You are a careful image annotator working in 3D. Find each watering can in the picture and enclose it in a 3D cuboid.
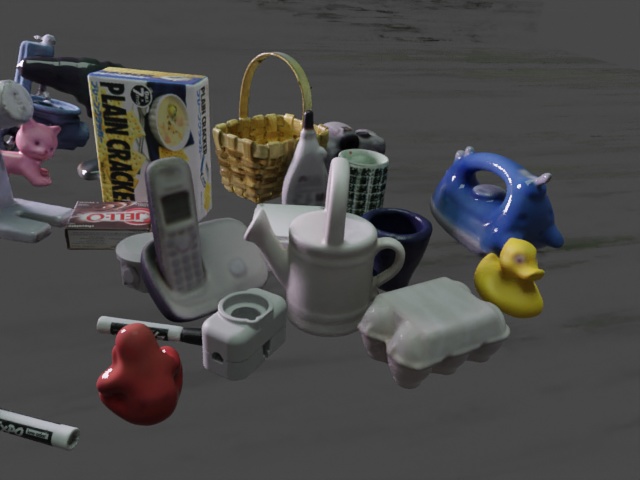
[{"bbox_3d":[0.006,0.003,0.642,0.173,0.194,0.100,-6,28,-18],"label":"watering can"}]

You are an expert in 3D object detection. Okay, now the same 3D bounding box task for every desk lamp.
[{"bbox_3d":[-0.468,-0.121,0.800,0.203,0.214,0.118,8,27,9],"label":"desk lamp"}]

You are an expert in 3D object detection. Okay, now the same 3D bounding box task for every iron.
[{"bbox_3d":[0.256,-0.074,0.887,0.119,0.141,0.257,-10,30,-25],"label":"iron"}]

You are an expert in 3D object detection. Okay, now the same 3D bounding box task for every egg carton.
[{"bbox_3d":[0.121,0.096,0.614,0.151,0.069,0.107,-12,31,-29],"label":"egg carton"}]

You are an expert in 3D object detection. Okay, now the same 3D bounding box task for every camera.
[{"bbox_3d":[0.036,-0.184,1.117,0.143,0.101,0.136,-13,31,-29],"label":"camera"}]

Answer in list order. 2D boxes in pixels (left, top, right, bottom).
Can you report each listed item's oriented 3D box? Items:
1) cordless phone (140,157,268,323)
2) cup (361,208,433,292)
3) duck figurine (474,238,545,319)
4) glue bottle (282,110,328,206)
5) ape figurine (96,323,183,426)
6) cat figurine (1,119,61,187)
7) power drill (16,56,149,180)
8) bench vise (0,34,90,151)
[{"bbox_3d":[-0.133,-0.010,0.660,0.093,0.185,0.148,25,34,35],"label":"cordless phone"},{"bbox_3d":[0.080,0.017,0.735,0.117,0.095,0.091,3,27,-2],"label":"cup"},{"bbox_3d":[0.244,0.038,0.726,0.078,0.086,0.104,-7,29,-20],"label":"duck figurine"},{"bbox_3d":[-0.020,-0.118,0.900,0.078,0.173,0.037,-4,28,-15],"label":"glue bottle"},{"bbox_3d":[-0.161,0.114,0.515,0.078,0.092,0.076,-10,30,-25],"label":"ape figurine"},{"bbox_3d":[-0.499,-0.153,0.965,0.128,0.118,0.067,-11,30,-26],"label":"cat figurine"},{"bbox_3d":[-0.388,-0.216,1.005,0.230,0.208,0.075,-13,31,-30],"label":"power drill"},{"bbox_3d":[-0.541,-0.262,1.060,0.121,0.220,0.208,20,31,29],"label":"bench vise"}]
